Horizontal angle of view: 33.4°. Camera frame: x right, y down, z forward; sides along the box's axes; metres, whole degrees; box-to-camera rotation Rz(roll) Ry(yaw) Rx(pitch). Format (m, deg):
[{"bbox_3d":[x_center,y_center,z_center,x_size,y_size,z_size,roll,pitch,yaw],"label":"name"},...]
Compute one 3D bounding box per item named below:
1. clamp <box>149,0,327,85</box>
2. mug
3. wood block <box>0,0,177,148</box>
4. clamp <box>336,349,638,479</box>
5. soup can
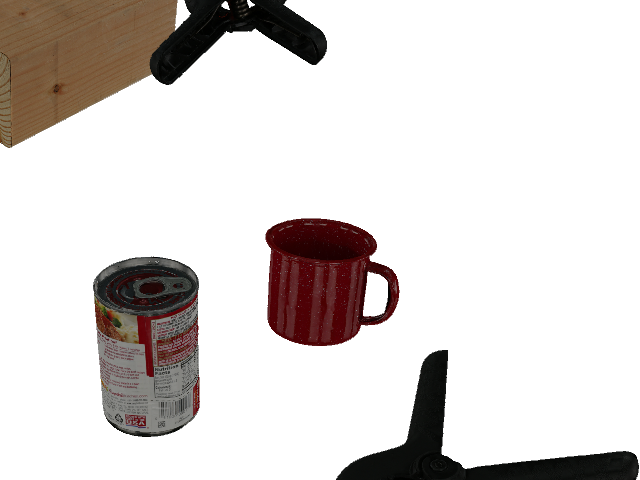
[{"bbox_3d":[-0.051,-0.168,0.773,0.120,0.039,0.171,2,44,4],"label":"clamp"},{"bbox_3d":[0.009,0.038,0.895,0.117,0.081,0.093,11,23,14],"label":"mug"},{"bbox_3d":[-0.228,-0.175,0.944,0.090,0.091,0.205,29,42,20],"label":"wood block"},{"bbox_3d":[0.068,0.144,0.660,0.209,0.036,0.165,-23,37,-31],"label":"clamp"},{"bbox_3d":[-0.114,0.071,0.714,0.068,0.102,0.068,2,29,-1],"label":"soup can"}]
